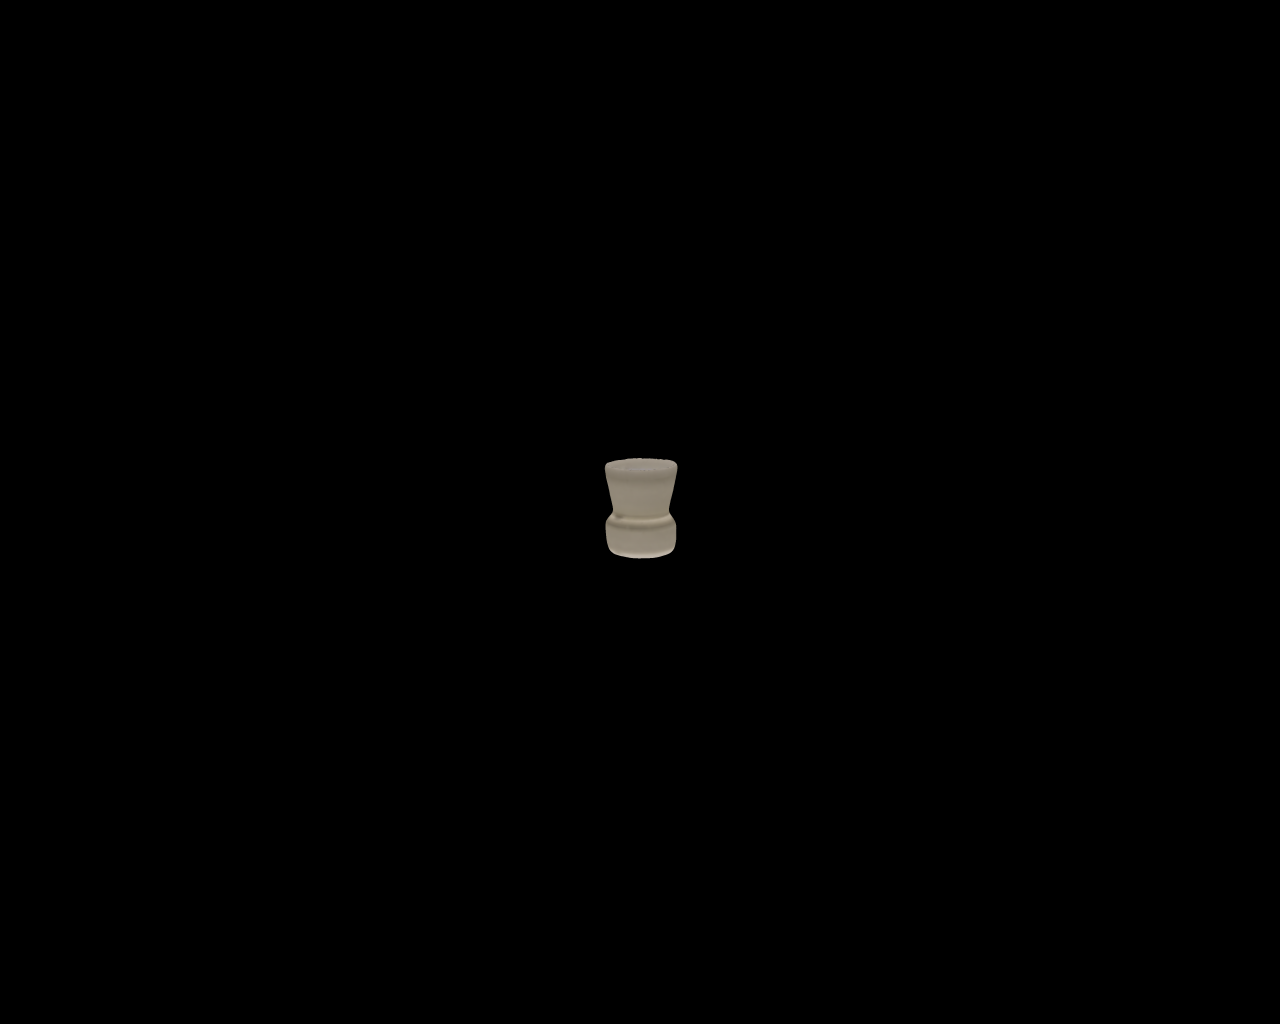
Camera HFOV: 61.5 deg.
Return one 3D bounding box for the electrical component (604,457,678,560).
[{"bbox_3d":[0.001,-0.003,0.650,0.045,0.055,0.045,0,12,0],"label":"electrical component"}]
